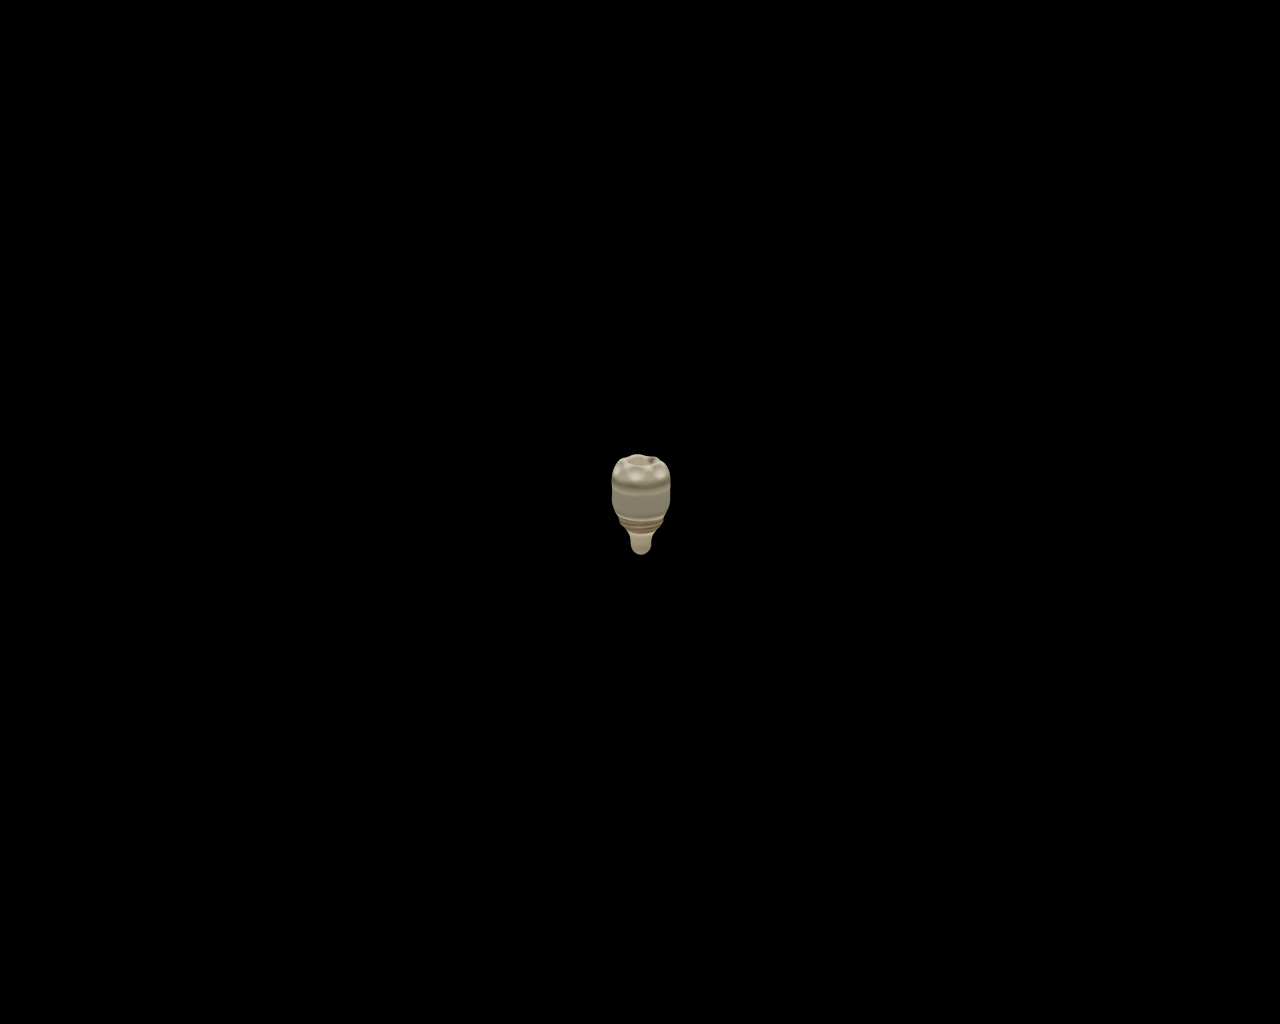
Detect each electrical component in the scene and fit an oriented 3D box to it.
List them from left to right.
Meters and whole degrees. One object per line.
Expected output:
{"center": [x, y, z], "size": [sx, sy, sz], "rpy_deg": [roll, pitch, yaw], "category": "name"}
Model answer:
{"center": [0.001, -0.003, 0.650], "size": [0.035, 0.061, 0.035], "rpy_deg": [0, 21, 0], "category": "electrical component"}
